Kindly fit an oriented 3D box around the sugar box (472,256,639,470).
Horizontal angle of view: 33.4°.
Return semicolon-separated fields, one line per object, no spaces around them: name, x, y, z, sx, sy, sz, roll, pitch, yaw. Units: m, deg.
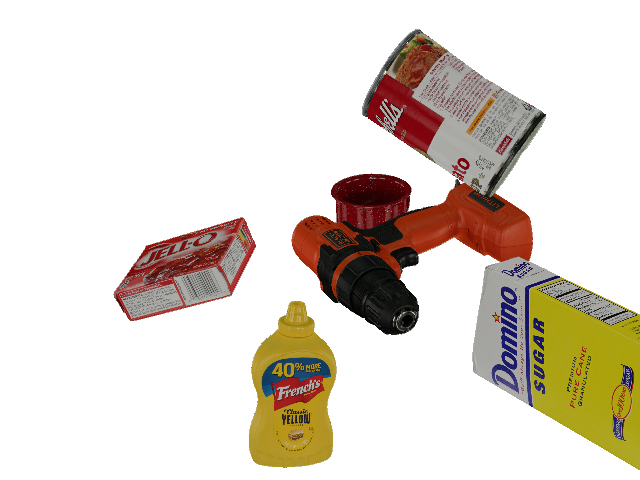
sugar box;0.187;0.086;0.757;0.048;0.093;0.176;-16;29;-39

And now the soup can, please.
soup can;0.088;-0.083;0.704;0.102;0.068;0.068;35;6;9

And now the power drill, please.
power drill;0.089;0.011;0.934;0.187;0.057;0.185;-15;30;-22

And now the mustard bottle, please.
mustard bottle;-0.030;0.161;1.214;0.096;0.192;0.058;-1;17;-11

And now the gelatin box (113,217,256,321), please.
gelatin box;-0.100;0.021;0.790;0.089;0.030;0.073;-15;24;20

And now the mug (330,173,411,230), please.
mug;0.067;-0.028;1.257;0.093;0.081;0.117;17;33;33
